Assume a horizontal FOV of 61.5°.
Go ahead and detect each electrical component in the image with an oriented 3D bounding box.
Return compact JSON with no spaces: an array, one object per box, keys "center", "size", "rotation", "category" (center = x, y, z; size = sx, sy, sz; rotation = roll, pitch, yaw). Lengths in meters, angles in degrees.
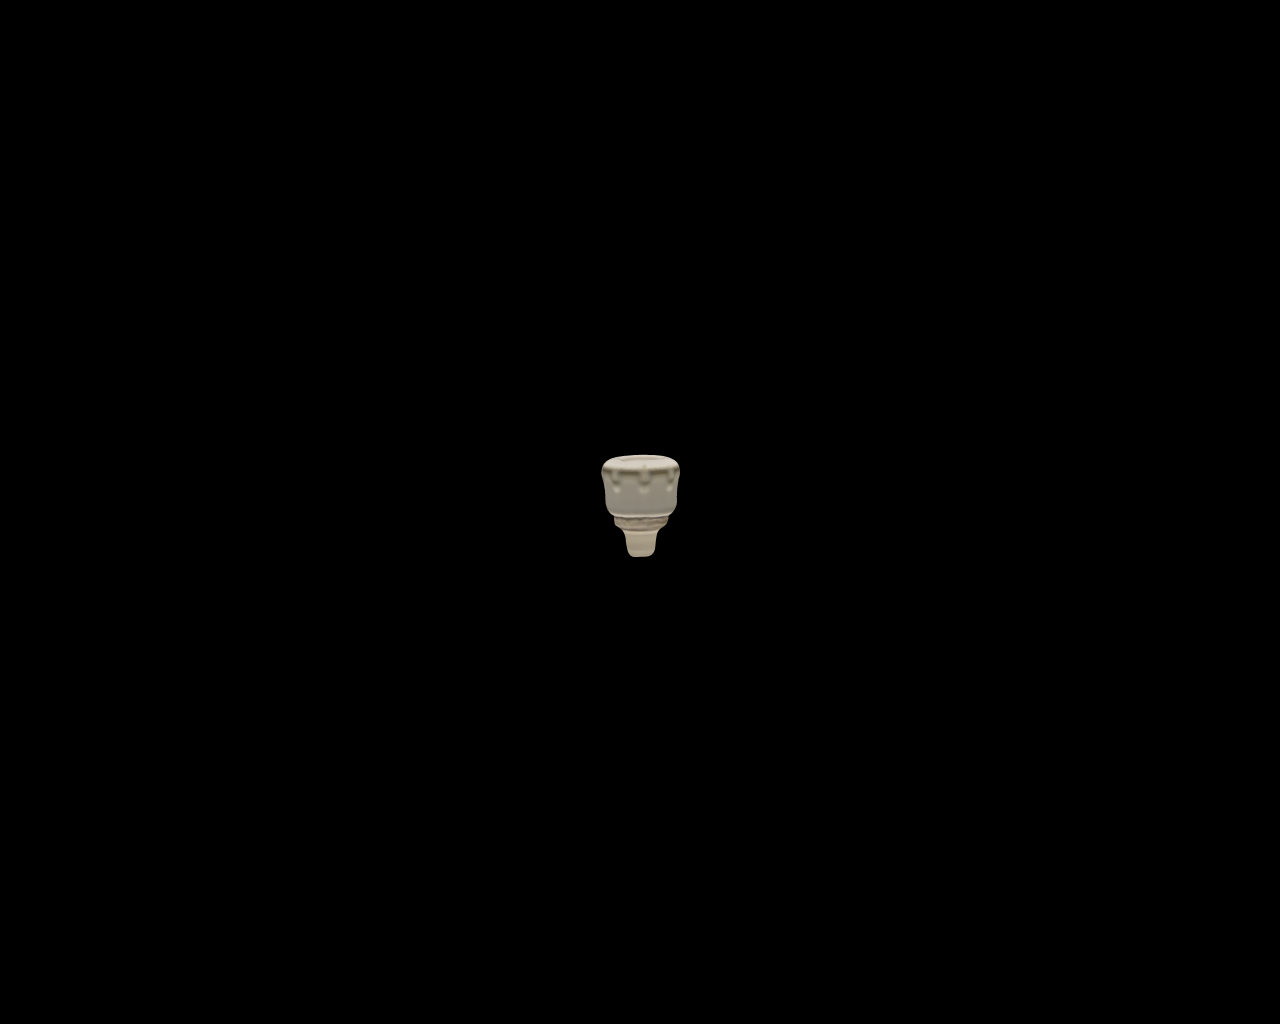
[{"center":[0.001,-0.003,0.650],"size":[0.048,0.062,0.048],"rotation":[0,9,0],"category":"electrical component"}]
